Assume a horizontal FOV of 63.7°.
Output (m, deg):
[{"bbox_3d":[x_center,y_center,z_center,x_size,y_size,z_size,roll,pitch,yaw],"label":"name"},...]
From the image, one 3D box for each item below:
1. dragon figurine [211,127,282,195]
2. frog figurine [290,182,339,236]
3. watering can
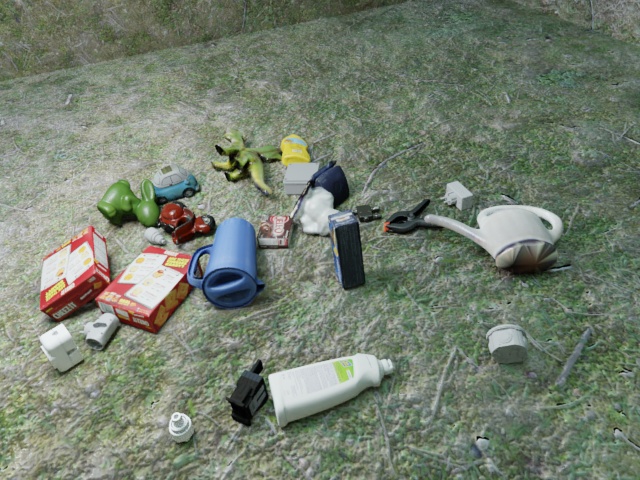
[{"bbox_3d":[-0.216,-0.278,1.761,0.246,0.119,0.415,-27,51,-36],"label":"dragon figurine"},{"bbox_3d":[0.004,-0.074,1.480,0.159,0.121,0.140,30,68,-7],"label":"frog figurine"},{"bbox_3d":[0.457,-0.010,1.321,0.347,0.101,0.230,-4,39,1],"label":"watering can"}]
